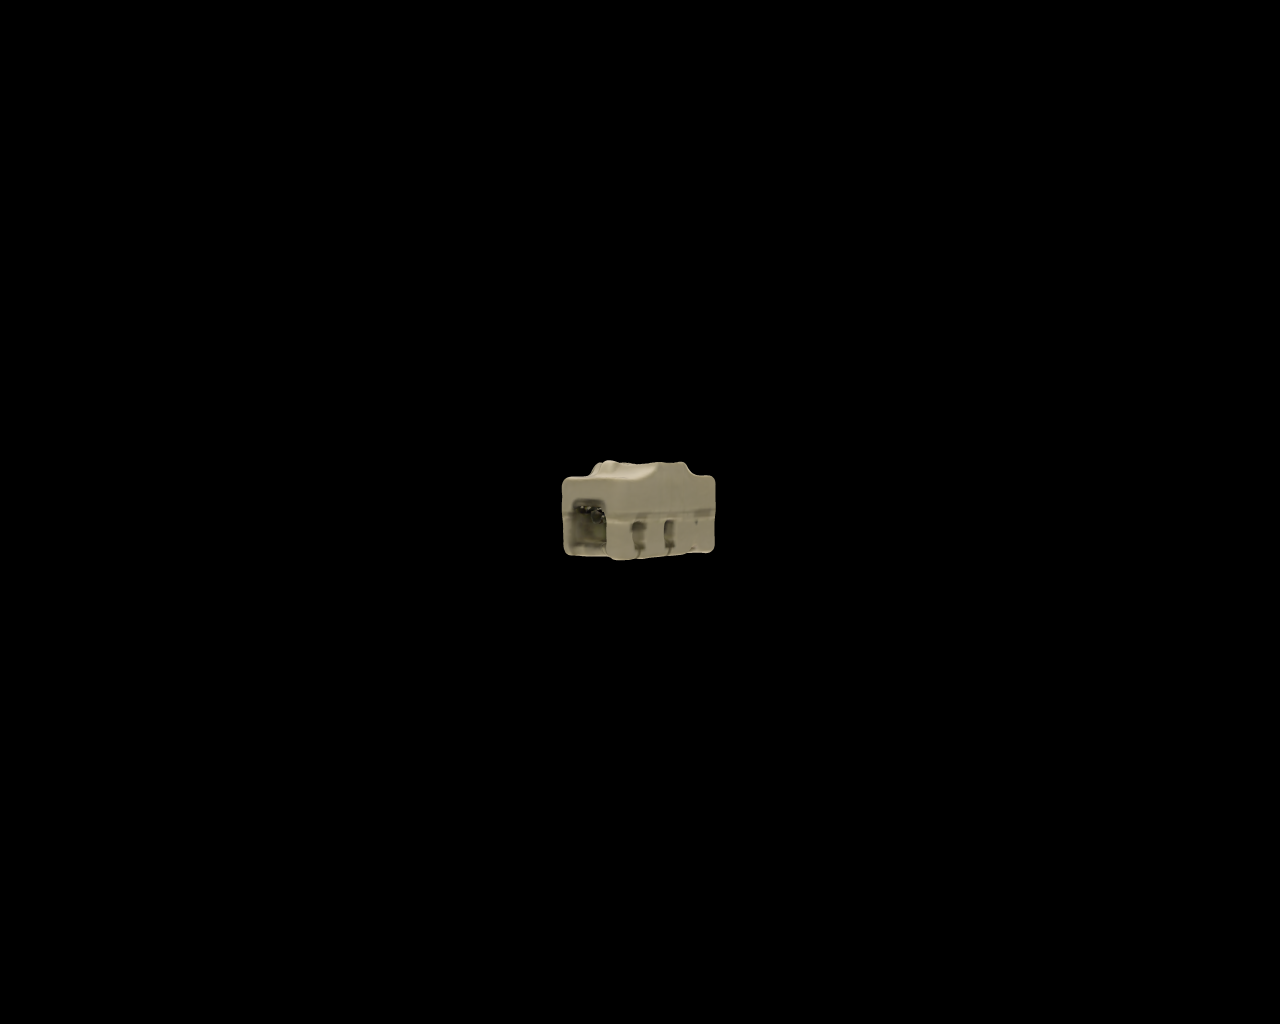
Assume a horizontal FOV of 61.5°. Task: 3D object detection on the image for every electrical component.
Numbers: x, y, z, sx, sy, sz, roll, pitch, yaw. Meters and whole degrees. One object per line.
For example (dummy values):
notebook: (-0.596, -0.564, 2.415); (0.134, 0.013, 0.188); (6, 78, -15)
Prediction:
electrical component: (0.001, -0.003, 0.650); (0.050, 0.055, 0.089); (2, 3, 43)
